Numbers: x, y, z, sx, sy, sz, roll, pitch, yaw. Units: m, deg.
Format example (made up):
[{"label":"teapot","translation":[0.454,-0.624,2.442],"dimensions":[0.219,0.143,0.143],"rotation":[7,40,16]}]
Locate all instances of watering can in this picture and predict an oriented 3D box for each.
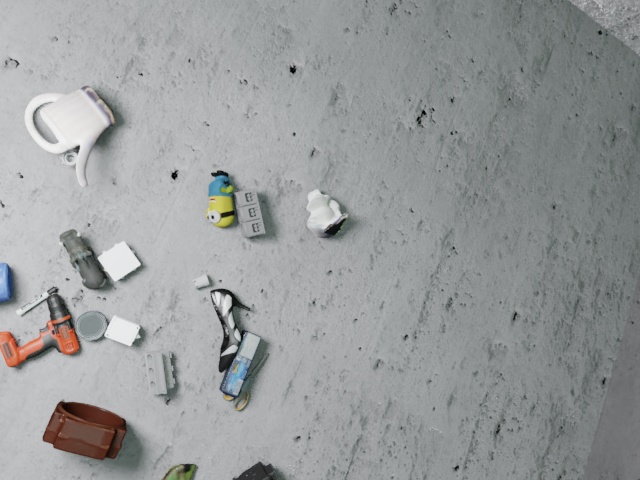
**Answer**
[{"label":"watering can","translation":[-0.691,-0.315,1.481],"dimensions":[0.227,0.102,0.351],"rotation":[-38,74,-20]}]

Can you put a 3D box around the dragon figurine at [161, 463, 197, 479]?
[{"label":"dragon figurine","translation":[-0.401,0.808,1.562],"dimensions":[0.412,0.121,0.244],"rotation":[-10,83,-22]}]

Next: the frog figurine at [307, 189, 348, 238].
[{"label":"frog figurine","translation":[0.005,-0.090,1.785],"dimensions":[0.138,0.120,0.161],"rotation":[-42,66,-9]}]
